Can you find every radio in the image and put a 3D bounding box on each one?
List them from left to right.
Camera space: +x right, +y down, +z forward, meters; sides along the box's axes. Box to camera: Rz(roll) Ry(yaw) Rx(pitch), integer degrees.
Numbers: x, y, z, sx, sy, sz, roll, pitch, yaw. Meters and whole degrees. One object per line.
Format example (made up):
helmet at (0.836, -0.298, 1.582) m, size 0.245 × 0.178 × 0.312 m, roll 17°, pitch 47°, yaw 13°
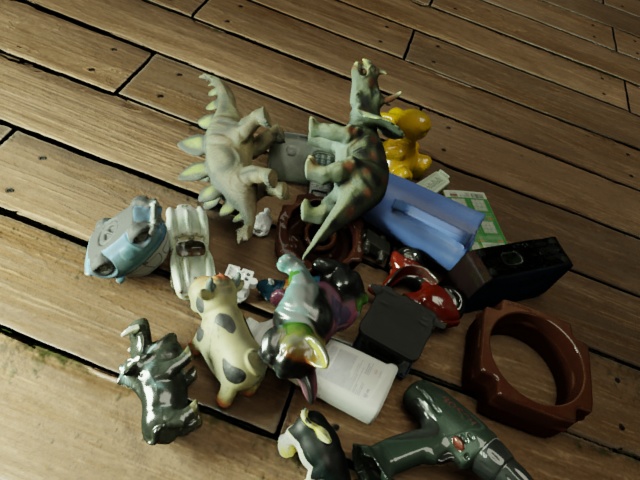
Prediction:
radio at (0.355, 0.066, 1.024) m, size 0.229 × 0.131 × 0.073 m, roll -9°, pitch 58°, yaw -23°

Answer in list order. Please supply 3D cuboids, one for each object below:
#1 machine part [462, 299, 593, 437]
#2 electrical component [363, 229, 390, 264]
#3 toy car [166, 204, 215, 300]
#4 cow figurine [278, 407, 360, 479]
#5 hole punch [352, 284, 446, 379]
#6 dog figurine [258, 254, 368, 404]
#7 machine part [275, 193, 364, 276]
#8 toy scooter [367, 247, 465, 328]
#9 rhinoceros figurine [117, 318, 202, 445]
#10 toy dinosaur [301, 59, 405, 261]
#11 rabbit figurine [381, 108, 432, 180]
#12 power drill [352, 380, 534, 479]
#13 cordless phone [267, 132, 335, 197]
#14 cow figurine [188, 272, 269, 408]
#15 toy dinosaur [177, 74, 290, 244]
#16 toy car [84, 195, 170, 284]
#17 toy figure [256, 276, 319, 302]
machine part at (0.355, 0.220, 0.932) m, size 0.201 × 0.087 × 0.201 m, roll 19°, pitch 49°, yaw 1°
electrical component at (0.107, 0.008, 1.052) m, size 0.063 × 0.021 × 0.094 m, roll 34°, pitch 33°, yaw -11°
toy car at (-0.228, 0.015, 0.940) m, size 0.073 × 0.056 × 0.202 m, roll -3°, pitch 54°, yaw -19°
cow figurine at (0.014, 0.317, 0.744) m, size 0.068 × 0.098 × 0.167 m, roll -19°, pitch 60°, yaw -36°
hole punch at (0.124, 0.156, 0.903) m, size 0.142 × 0.092 × 0.116 m, roll 27°, pitch 52°, yaw 15°
dog figurine at (-0.001, 0.130, 0.800) m, size 0.191 × 0.108 × 0.219 m, roll 8°, pitch 34°, yaw -20°
machine part at (-0.002, -0.003, 1.008) m, size 0.179 × 0.056 × 0.179 m, roll 6°, pitch 62°, yaw -12°
toy scooter at (0.167, 0.098, 0.980) m, size 0.135 × 0.075 × 0.184 m, roll -21°, pitch 58°, yaw -29°
rhinoceros figurine at (-0.235, 0.202, 0.784) m, size 0.112 × 0.073 × 0.190 m, roll -16°, pitch 60°, yaw -14°
toy dinosaur at (0.066, -0.133, 0.993) m, size 0.192 × 0.131 × 0.405 m, roll 3°, pitch 66°, yaw 0°
rabbit figurine at (0.186, -0.223, 1.180) m, size 0.122 × 0.173 × 0.162 m, roll -22°, pitch 66°, yaw -26°
power drill at (0.166, 0.317, 0.774) m, size 0.207 × 0.085 × 0.232 m, roll -22°, pitch 44°, yaw -20°
cordless phone at (-0.039, -0.122, 1.102) m, size 0.147 × 0.088 × 0.184 m, roll 9°, pitch 69°, yaw -10°
cow figurine at (-0.144, 0.136, 0.816) m, size 0.085 × 0.127 × 0.195 m, roll -5°, pitch 52°, yaw -46°
toy dinosaur at (-0.172, -0.180, 1.033) m, size 0.199 × 0.105 × 0.471 m, roll -16°, pitch 54°, yaw 11°
toy car at (-0.305, 0.006, 0.889) m, size 0.102 × 0.162 × 0.109 m, roll 41°, pitch 24°, yaw -44°
toy figure at (-0.033, 0.089, 0.933) m, size 0.154 × 0.064 × 0.058 m, roll 0°, pitch 46°, yaw -13°
